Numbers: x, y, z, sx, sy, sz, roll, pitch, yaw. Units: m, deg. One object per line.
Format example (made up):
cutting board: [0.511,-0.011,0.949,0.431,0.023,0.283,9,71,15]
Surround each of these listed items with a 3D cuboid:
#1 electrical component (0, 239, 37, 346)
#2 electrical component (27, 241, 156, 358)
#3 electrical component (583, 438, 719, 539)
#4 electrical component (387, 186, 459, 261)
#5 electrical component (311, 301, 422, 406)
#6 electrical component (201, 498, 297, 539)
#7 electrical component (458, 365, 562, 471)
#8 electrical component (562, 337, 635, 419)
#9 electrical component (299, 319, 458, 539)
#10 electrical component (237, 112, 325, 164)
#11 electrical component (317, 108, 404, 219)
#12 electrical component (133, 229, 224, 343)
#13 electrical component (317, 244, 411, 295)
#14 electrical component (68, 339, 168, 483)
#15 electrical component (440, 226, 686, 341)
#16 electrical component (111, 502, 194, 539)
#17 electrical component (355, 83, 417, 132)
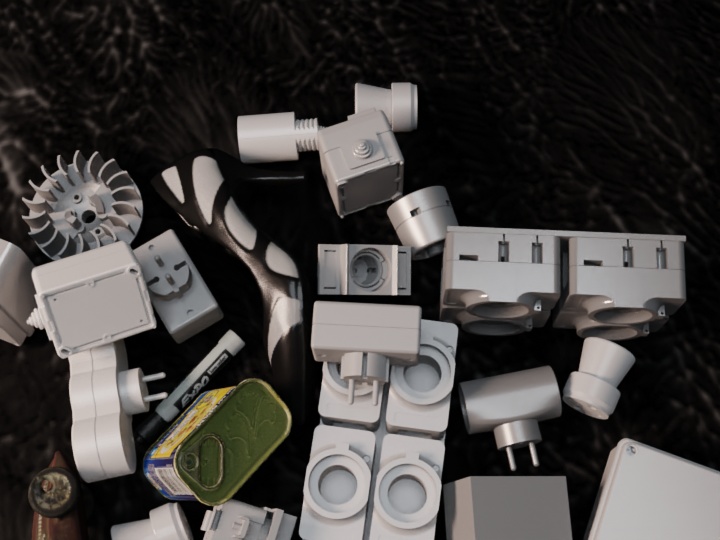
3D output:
electrical component: [-0.313,0.012,0.893,0.078,0.113,0.057,20,71,8]
electrical component: [-0.222,0.023,0.867,0.096,0.061,0.061,-18,30,-15]
electrical component: [0.239,0.203,0.846,0.109,0.056,0.108,20,74,8]
electrical component: [0.057,-0.039,0.932,0.055,0.055,0.047,-21,76,-5]
electrical component: [0.004,0.068,0.836,0.083,0.047,0.075,3,72,2]
electrical component: [-0.100,0.240,0.827,0.063,0.079,0.121,21,71,-11]
electrical component: [0.127,0.124,0.882,0.077,0.043,0.079,-11,72,-2]
electrical component: [0.197,0.090,0.891,0.045,0.045,0.055,25,75,9]
electrical component: [0.017,0.132,0.873,0.105,0.060,0.186,7,72,4]
electrical component: [-0.067,-0.119,0.966,0.081,0.043,0.043,-4,72,0]
electrical component: [0.000,-0.096,0.929,0.062,0.096,0.061,-19,72,-5]
electrical component: [-0.160,0.008,0.910,0.047,0.075,0.083,-31,74,-8]
electrical component: [0.000,0.000,0.909,0.081,0.064,0.042,2,90,-19]
electrical component: [-0.195,0.102,0.881,0.074,0.052,0.138,-12,56,-3]
electrical component: [0.161,0.014,0.884,0.186,0.105,0.060,2,72,2]
electrical component: [-0.165,0.215,0.859,0.055,0.045,0.045,-22,73,-6]
electrical component: [0.024,-0.147,0.972,0.055,0.045,0.045,-1,72,1]
